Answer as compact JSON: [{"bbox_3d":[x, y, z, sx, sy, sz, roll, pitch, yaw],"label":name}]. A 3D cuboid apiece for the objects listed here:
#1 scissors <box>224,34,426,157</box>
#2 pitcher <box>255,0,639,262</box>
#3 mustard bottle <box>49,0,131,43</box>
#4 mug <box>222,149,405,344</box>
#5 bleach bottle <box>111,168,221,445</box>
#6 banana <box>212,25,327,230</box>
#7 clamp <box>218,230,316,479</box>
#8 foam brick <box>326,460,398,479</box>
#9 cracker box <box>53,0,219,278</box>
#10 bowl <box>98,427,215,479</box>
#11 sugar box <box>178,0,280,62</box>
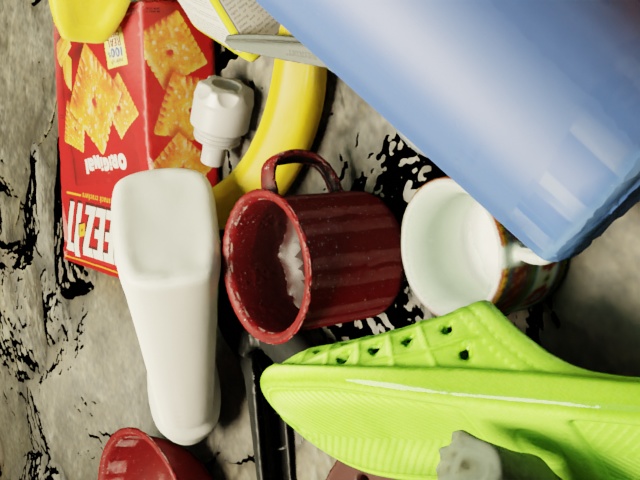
[{"bbox_3d":[0.022,-0.090,0.631,0.202,0.016,0.096,-3,100,41],"label":"scissors"},{"bbox_3d":[0.066,-0.116,0.481,0.243,0.144,0.149,47,115,13],"label":"pitcher"},{"bbox_3d":[-0.185,-0.233,0.797,0.192,0.058,0.096,-117,34,-45],"label":"mustard bottle"},{"bbox_3d":[-0.004,0.001,0.657,0.093,0.081,0.117,-25,75,52],"label":"mug"},{"bbox_3d":[-0.103,0.068,0.771,0.251,0.068,0.102,94,168,-52],"label":"bleach bottle"},{"bbox_3d":[-0.039,-0.069,0.715,0.069,0.037,0.198,39,123,3],"label":"banana"},{"bbox_3d":[-0.034,0.066,0.739,0.165,0.036,0.210,-50,54,54],"label":"clamp"},{"bbox_3d":[0.045,0.141,0.637,0.053,0.051,0.078,53,133,34],"label":"foam brick"},{"bbox_3d":[-0.150,-0.079,0.850,0.164,0.071,0.214,13,106,52],"label":"cracker box"},{"bbox_3d":[-0.123,0.229,0.873,0.162,0.055,0.162,11,104,52],"label":"bowl"},{"bbox_3d":[-0.090,-0.204,0.686,0.093,0.048,0.176,39,165,45],"label":"sugar box"}]
